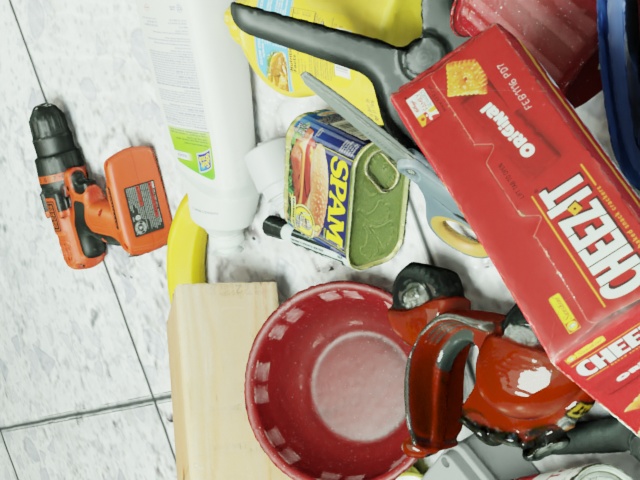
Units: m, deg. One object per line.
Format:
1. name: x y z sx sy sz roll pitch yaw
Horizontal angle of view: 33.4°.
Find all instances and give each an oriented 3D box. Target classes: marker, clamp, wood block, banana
1. marker: -0.006 0.001 0.882 0.121 0.020 0.020 20 121 44
2. clamp: 0.054 -0.117 0.682 0.165 0.036 0.210 -29 102 12
3. wood block: -0.075 0.147 0.897 0.091 0.090 0.206 115 150 -60
4. banana: -0.117 0.036 1.022 0.070 0.037 0.198 5 112 30
5. clamp: 0.205 0.124 0.668 0.120 0.039 0.172 39 133 29

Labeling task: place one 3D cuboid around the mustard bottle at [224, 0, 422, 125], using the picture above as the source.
1. mustard bottle: -0.006 -0.150 0.784 0.192 0.058 0.096 23 121 43

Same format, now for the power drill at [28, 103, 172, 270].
1. power drill: -0.232 -0.056 1.101 0.188 0.057 0.184 4 112 53

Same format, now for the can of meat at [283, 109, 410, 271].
1. can of meat: 0.018 -0.041 0.806 0.084 0.057 0.102 31 127 43

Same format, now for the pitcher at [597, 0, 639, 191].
1. pitcher: 0.209 -0.129 0.480 0.145 0.149 0.243 -104 3 -85

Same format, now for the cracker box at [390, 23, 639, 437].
1. cracker box: 0.139 0.010 0.541 0.072 0.213 0.164 -36 54 12

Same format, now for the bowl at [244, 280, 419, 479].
1. bowl: 0.024 0.114 0.832 0.162 0.055 0.162 -3 81 22

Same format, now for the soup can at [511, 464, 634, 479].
1. soup can: 0.153 0.183 0.685 0.068 0.068 0.102 65 149 7

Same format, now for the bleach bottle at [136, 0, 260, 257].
1. bleach bottle: -0.100 -0.108 0.914 0.103 0.067 0.251 18 121 47

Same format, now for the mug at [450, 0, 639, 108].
1. mug: 0.139 -0.135 0.594 0.081 0.093 0.117 47 131 19

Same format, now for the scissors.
1. scissors: 0.061 -0.039 0.702 0.201 0.016 0.096 31 159 -8
